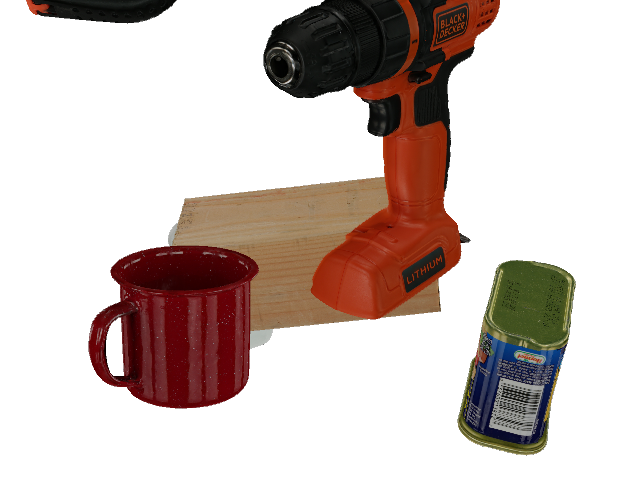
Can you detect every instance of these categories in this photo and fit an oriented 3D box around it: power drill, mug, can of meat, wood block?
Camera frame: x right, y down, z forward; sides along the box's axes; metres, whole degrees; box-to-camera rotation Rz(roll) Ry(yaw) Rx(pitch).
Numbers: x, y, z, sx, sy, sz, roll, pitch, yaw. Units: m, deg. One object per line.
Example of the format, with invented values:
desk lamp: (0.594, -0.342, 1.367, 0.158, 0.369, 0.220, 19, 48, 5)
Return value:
power drill: (0.035, -0.054, 0.594, 0.057, 0.188, 0.184, 23, 35, 33)
mug: (-0.095, 0.058, 0.678, 0.093, 0.081, 0.117, 17, 23, 40)
can of meat: (0.127, 0.071, 0.683, 0.057, 0.084, 0.102, 13, 31, 10)
wood block: (-0.009, 0.012, 0.887, 0.206, 0.091, 0.090, -6, 29, 4)

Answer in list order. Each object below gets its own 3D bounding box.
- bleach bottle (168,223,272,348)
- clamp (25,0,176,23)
bleach bottle: (-0.127, 0.033, 1.169, 0.102, 0.068, 0.251, -6, 26, -16)
clamp: (-0.093, -0.194, 0.706, 0.210, 0.164, 0.036, -33, -16, -10)
